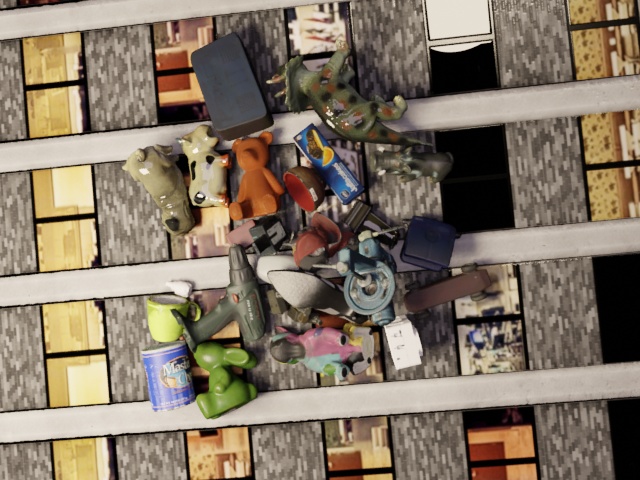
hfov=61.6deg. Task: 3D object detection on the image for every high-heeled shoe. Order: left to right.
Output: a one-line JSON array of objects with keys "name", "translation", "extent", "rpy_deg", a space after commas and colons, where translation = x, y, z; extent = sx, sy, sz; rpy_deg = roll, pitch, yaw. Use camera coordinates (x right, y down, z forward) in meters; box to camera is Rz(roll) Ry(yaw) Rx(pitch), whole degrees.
[{"name": "high-heeled shoe", "translation": [0.005, 0.118, 1.216], "extent": [0.249, 0.145, 0.086], "rpy_deg": [29, 99, 5]}]

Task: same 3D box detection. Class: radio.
[{"name": "radio", "translation": [-0.208, -0.354, 1.258], "extent": [0.131, 0.073, 0.229], "rpy_deg": [-22, 76, 3]}]

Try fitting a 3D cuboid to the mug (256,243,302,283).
[{"name": "mug", "translation": [-0.091, 0.060, 1.256], "extent": [0.107, 0.080, 0.109], "rpy_deg": [7, 84, 8]}]

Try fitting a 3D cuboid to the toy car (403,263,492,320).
[{"name": "toy car", "translation": [0.292, 0.117, 1.244], "extent": [0.202, 0.053, 0.089], "rpy_deg": [-21, 92, 6]}]

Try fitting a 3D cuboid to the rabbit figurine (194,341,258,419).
[{"name": "rabbit figurine", "translation": [-0.226, 0.306, 1.241], "extent": [0.159, 0.121, 0.170], "rpy_deg": [-27, 73, -1]}]

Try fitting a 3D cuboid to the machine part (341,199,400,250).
[{"name": "machine part", "translation": [0.126, -0.033, 1.265], "extent": [0.139, 0.039, 0.084], "rpy_deg": [37, 86, 5]}]

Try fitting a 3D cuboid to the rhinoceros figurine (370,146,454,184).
[{"name": "rhinoceros figurine", "translation": [0.207, -0.171, 1.228], "extent": [0.190, 0.112, 0.073], "rpy_deg": [3, 91, -5]}]

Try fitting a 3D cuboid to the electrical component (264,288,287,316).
[{"name": "electrical component", "translation": [-0.100, 0.144, 1.250], "extent": [0.021, 0.094, 0.063], "rpy_deg": [-17, 87, -34]}]

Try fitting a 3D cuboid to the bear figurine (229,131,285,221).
[{"name": "bear figurine", "translation": [-0.151, -0.151, 1.240], "extent": [0.120, 0.132, 0.195], "rpy_deg": [-9, 94, 12]}]

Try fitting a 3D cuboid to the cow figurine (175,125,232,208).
[{"name": "cow figurine", "translation": [-0.274, -0.175, 1.271], "extent": [0.127, 0.085, 0.194], "rpy_deg": [1, 89, -3]}]

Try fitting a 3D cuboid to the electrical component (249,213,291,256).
[{"name": "electrical component", "translation": [-0.123, -0.003, 1.218], "extent": [0.048, 0.119, 0.074], "rpy_deg": [-14, 113, 39]}]

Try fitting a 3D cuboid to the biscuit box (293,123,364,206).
[{"name": "biscuit box", "translation": [0.021, -0.175, 1.263], "extent": [0.063, 0.059, 0.202], "rpy_deg": [-38, 87, 2]}]

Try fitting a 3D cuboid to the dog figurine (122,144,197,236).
[{"name": "dog figurine", "translation": [-0.358, -0.108, 1.232], "extent": [0.121, 0.172, 0.190], "rpy_deg": [-25, 80, 13]}]

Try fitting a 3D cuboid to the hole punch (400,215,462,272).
[{"name": "hole punch", "translation": [0.250, 0.007, 1.234], "extent": [0.142, 0.092, 0.115], "rpy_deg": [15, 86, 7]}]

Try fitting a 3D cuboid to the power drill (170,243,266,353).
[{"name": "power drill", "translation": [-0.232, 0.145, 1.224], "extent": [0.207, 0.086, 0.231], "rpy_deg": [-27, 108, -24]}]

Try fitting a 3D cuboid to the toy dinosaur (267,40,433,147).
[{"name": "toy dinosaur", "translation": [0.056, -0.299, 1.217], "extent": [0.405, 0.131, 0.192], "rpy_deg": [43, 82, 7]}]

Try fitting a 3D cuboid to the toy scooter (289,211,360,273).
[{"name": "toy scooter", "translation": [-0.003, -0.004, 1.234], "extent": [0.184, 0.075, 0.135], "rpy_deg": [-20, 64, -38]}]

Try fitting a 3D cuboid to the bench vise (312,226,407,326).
[{"name": "bench vise", "translation": [0.098, 0.062, 1.141], "extent": [0.129, 0.240, 0.223], "rpy_deg": [-9, 69, 30]}]

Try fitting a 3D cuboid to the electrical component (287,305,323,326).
[{"name": "electrical component", "translation": [-0.041, 0.164, 1.243], "extent": [0.078, 0.102, 0.045], "rpy_deg": [10, 96, -19]}]

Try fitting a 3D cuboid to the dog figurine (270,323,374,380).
[{"name": "dog figurine", "translation": [-0.007, 0.246, 1.239], "extent": [0.219, 0.191, 0.108], "rpy_deg": [-1, 92, 37]}]
